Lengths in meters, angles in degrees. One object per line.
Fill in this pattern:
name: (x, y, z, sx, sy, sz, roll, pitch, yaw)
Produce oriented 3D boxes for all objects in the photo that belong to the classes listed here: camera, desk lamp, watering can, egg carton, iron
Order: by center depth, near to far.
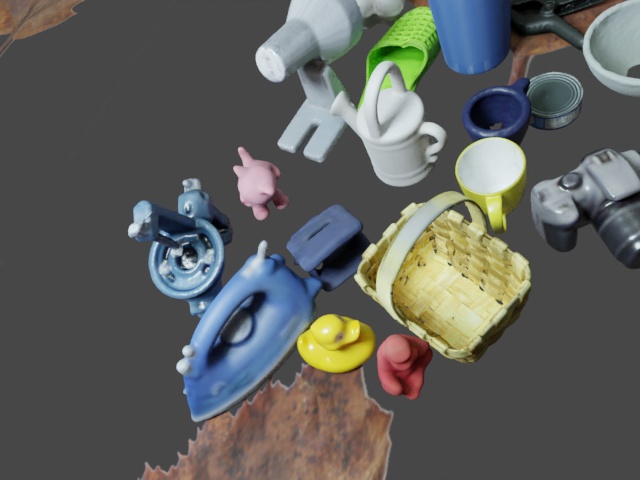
camera: (0.351, -0.033, 0.700, 0.143, 0.101, 0.136, -24, 55, 7)
iron: (-0.116, 0.122, 0.769, 0.118, 0.142, 0.258, 29, 75, 32)
watering can: (0.096, -0.170, 0.823, 0.172, 0.195, 0.101, -2, 61, 21)
desk lamp: (-0.011, -0.270, 0.912, 0.117, 0.214, 0.203, 21, 71, 30)
egg carton: (0.113, -0.464, 1.065, 0.107, 0.070, 0.150, -1, 61, 21)

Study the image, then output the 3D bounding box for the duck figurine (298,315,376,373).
duck figurine: (0.015, 0.127, 0.748, 0.104, 0.086, 0.077, -9, 58, 17)

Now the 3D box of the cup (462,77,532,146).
cup: (0.261, -0.165, 0.816, 0.091, 0.095, 0.118, 34, 77, 33)

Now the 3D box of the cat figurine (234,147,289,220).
cat figurine: (-0.101, -0.094, 0.903, 0.067, 0.118, 0.127, -27, 55, 5)

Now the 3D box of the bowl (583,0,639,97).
bowl: (0.459, -0.258, 0.805, 0.167, 0.075, 0.167, -10, 58, 16)

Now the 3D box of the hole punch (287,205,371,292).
hole punch: (0.008, 0.003, 0.820, 0.109, 0.091, 0.100, -40, 55, -4)

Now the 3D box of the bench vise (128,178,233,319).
bench vise: (-0.212, -0.010, 0.836, 0.121, 0.220, 0.207, -29, 55, 4)

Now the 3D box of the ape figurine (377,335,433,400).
ape figurine: (0.099, 0.145, 0.701, 0.078, 0.092, 0.076, -34, 55, 0)
